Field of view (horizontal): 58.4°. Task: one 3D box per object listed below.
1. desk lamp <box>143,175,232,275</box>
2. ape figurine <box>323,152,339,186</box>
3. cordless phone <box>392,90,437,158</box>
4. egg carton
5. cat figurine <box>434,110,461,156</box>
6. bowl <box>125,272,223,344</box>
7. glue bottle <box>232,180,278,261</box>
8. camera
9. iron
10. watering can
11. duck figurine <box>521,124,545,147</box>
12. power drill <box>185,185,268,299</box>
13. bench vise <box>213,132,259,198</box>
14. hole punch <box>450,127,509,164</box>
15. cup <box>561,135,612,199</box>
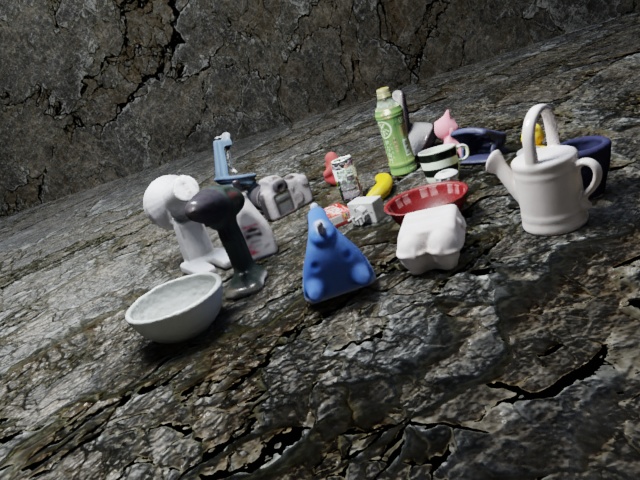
[{"bbox_3d":[-0.284,-0.040,1.241,0.118,0.214,0.202,-29,21,-28],"label":"desk lamp"},{"bbox_3d":[0.042,-0.198,1.570,0.078,0.092,0.076,-23,19,-14],"label":"ape figurine"},{"bbox_3d":[0.247,-0.319,1.572,0.094,0.185,0.147,-26,20,-21],"label":"cordless phone"},{"bbox_3d":[0.183,-0.004,0.930,0.107,0.069,0.150,-12,20,19],"label":"egg carton"},{"bbox_3d":[0.331,-0.272,1.468,0.067,0.118,0.128,-16,19,8],"label":"cat figurine"},{"bbox_3d":[-0.230,0.123,0.952,0.167,0.075,0.167,-16,19,6],"label":"bowl"},{"bbox_3d":[-0.148,-0.042,1.184,0.078,0.173,0.037,-20,19,-5],"label":"glue bottle"},{"bbox_3d":[-0.115,-0.123,1.493,0.143,0.101,0.136,-30,22,-31],"label":"camera"},{"bbox_3d":[0.009,0.003,0.960,0.118,0.142,0.258,-18,19,0],"label":"iron"},{"bbox_3d":[0.343,-0.113,0.893,0.172,0.194,0.101,-8,22,29],"label":"watering can"},{"bbox_3d":[0.454,-0.202,1.208,0.077,0.086,0.104,-17,19,4],"label":"duck figurine"},{"bbox_3d":[-0.167,-0.005,1.042,0.075,0.209,0.229,-16,19,8],"label":"power drill"},{"bbox_3d":[-0.258,-0.178,1.593,0.121,0.220,0.208,-9,21,25],"label":"bench vise"},{"bbox_3d":[0.378,-0.236,1.365,0.101,0.091,0.108,-31,23,-33],"label":"hole punch"},{"bbox_3d":[0.437,-0.119,0.976,0.117,0.095,0.092,3,28,46],"label":"cup"}]
